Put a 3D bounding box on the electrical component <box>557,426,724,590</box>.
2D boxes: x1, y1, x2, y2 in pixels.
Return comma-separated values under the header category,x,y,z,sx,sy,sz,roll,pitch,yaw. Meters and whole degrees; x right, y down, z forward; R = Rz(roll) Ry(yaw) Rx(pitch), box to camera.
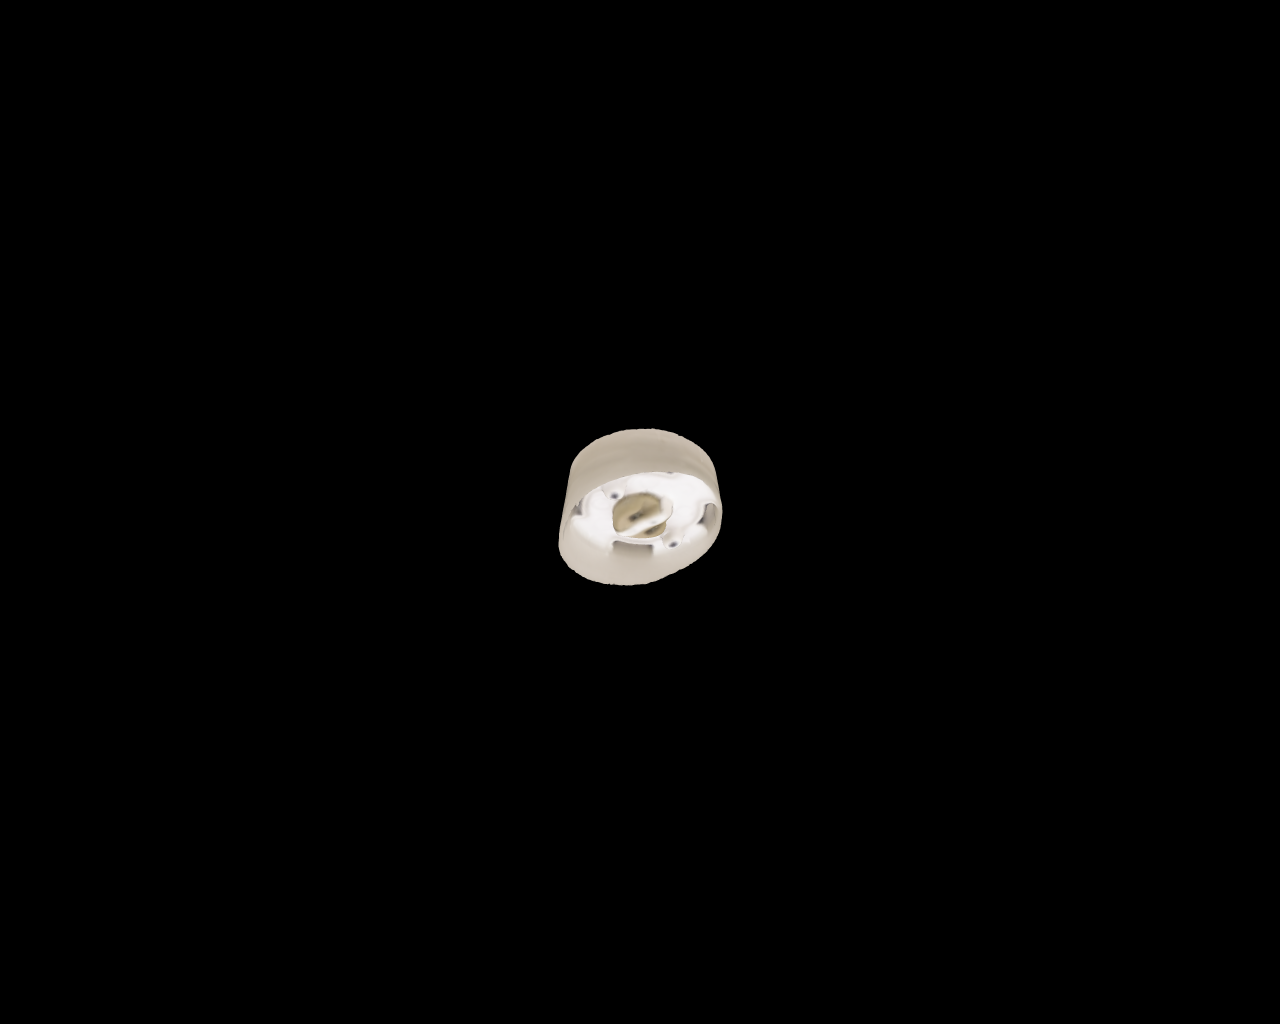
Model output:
category,x,y,z,sx,sy,sz,roll,pitch,yaw
electrical component,0.001,-0.003,0.650,0.099,0.064,0.099,0,-37,0
